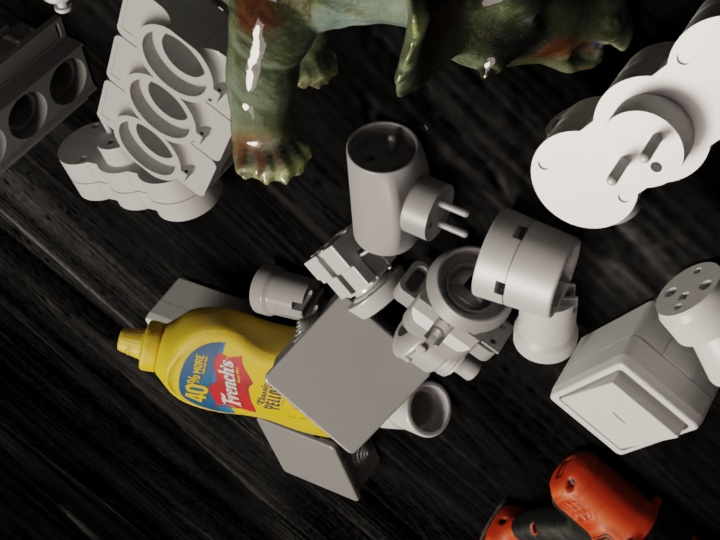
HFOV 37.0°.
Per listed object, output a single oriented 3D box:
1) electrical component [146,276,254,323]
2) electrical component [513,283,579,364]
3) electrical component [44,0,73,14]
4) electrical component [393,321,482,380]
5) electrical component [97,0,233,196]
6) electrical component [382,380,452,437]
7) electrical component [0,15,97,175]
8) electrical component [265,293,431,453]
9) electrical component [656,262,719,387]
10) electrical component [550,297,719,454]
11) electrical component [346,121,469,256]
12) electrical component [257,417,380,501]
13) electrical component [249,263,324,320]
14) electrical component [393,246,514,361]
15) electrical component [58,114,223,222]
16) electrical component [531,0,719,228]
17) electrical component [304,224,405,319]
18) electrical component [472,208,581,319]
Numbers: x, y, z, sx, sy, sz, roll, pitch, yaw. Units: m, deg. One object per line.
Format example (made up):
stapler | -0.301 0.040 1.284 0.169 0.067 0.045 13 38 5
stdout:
electrical component | -0.131 0.057 0.939 0.096 0.061 0.061 17 144 31
electrical component | 0.116 0.029 0.666 0.040 0.040 0.046 22 142 23
electrical component | -0.197 -0.196 0.677 0.040 0.040 0.078 24 148 21
electrical component | 0.058 0.054 0.758 0.062 0.048 0.048 36 151 -16
electrical component | -0.106 -0.119 0.668 0.089 0.061 0.150 38 150 -2
electrical component | 0.037 0.110 0.860 0.044 0.044 0.065 48 153 -19
electrical component | -0.256 -0.120 0.763 0.063 0.121 0.078 27 148 22
electrical component | -0.009 0.071 0.801 0.100 0.099 0.048 42 -170 -8
electrical component | 0.193 0.029 0.581 0.055 0.045 0.045 47 149 -16
electrical component | 0.163 0.071 0.653 0.062 0.061 0.096 39 150 -4
electrical component | 0.031 -0.042 0.652 0.079 0.043 0.077 24 148 21
electrical component | -0.035 0.156 0.989 0.100 0.048 0.099 16 144 32
electrical component | -0.056 0.019 0.831 0.046 0.040 0.040 14 143 26
electrical component | 0.065 0.019 0.688 0.078 0.058 0.057 36 153 2
electrical component | -0.169 -0.087 0.788 0.138 0.052 0.073 14 143 34
electrical component | 0.127 -0.061 0.467 0.052 0.073 0.138 46 137 -5
electrical component | 0.000 0.000 0.741 0.055 0.048 0.066 49 148 -6
electrical component | 0.098 -0.003 0.627 0.047 0.055 0.055 22 147 18
